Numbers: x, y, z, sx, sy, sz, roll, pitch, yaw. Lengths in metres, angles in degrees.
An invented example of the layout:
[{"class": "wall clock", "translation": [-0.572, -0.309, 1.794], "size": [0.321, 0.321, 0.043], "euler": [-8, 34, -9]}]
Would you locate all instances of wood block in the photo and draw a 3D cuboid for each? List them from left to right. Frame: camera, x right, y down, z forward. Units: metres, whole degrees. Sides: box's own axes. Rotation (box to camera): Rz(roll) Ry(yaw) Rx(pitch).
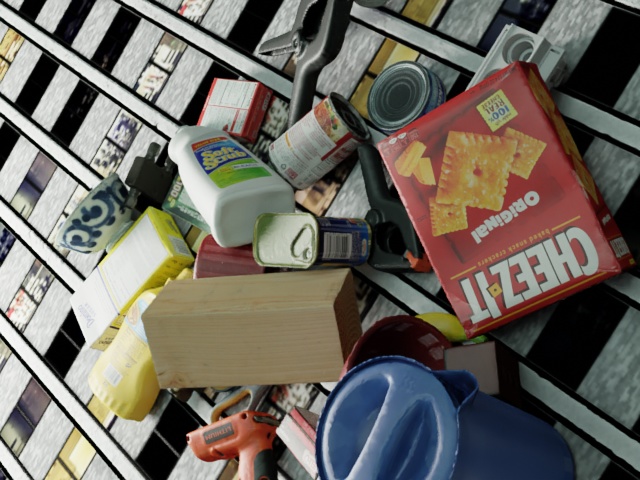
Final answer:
[{"class": "wood block", "translation": [-0.068, 0.093, 1.118], "size": [0.206, 0.090, 0.091], "euler": [-5, 113, 16]}]

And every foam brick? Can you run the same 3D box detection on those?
[{"class": "foam brick", "translation": [0.153, 0.131, 0.995], "size": [0.051, 0.078, 0.053], "euler": [-12, 66, 23]}]

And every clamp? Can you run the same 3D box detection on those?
[{"class": "clamp", "translation": [-0.017, -0.233, 1.251], "size": [0.210, 0.036, 0.164], "euler": [-61, 39, 42]}, {"class": "clamp", "translation": [0.066, -0.028, 1.152], "size": [0.172, 0.039, 0.120], "euler": [34, 108, 41]}]

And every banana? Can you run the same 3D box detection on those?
[{"class": "banana", "translation": [0.077, 0.130, 1.087], "size": [0.198, 0.037, 0.070], "euler": [-40, 54, 21]}]

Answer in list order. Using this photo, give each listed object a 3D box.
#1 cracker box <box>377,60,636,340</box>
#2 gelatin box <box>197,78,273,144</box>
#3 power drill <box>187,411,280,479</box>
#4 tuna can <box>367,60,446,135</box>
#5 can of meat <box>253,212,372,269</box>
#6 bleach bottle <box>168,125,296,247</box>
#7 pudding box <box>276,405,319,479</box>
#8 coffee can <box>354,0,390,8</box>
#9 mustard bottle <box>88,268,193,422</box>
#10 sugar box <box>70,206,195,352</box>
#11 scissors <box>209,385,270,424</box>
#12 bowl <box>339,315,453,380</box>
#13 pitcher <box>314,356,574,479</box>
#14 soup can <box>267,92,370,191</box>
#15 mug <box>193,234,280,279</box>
[{"class": "cracker box", "translation": [0.170, -0.036, 1.002], "size": [0.164, 0.072, 0.214], "euler": [-28, 81, 28]}, {"class": "gelatin box", "translation": [-0.108, -0.164, 1.348], "size": [0.089, 0.030, 0.073], "euler": [13, 81, 41]}, {"class": "power drill", "translation": [-0.093, 0.292, 1.152], "size": [0.185, 0.057, 0.187], "euler": [-25, 62, 25]}, {"class": "tuna can", "translation": [0.094, -0.154, 1.180], "size": [0.086, 0.033, 0.086], "euler": [-14, 66, 34]}, {"class": "can of meat", "translation": [-0.007, 0.001, 1.134], "size": [0.102, 0.083, 0.057], "euler": [1, 89, 48]}, {"class": "bleach bottle", "translation": [-0.123, -0.078, 1.252], "size": [0.251, 0.102, 0.068], "euler": [43, 141, 52]}, {"class": "pudding box", "translation": [0.023, 0.212, 1.038], "size": [0.039, 0.113, 0.090], "euler": [-59, 34, 7]}, {"class": "coffee can", "translation": [0.027, -0.345, 1.259], "size": [0.140, 0.102, 0.103], "euler": [37, 98, 41]}, {"class": "mustard bottle", "translation": [-0.205, 0.119, 1.302], "size": [0.096, 0.058, 0.192], "euler": [37, 98, 41]}, {"class": "sugar box", "translation": [-0.243, 0.052, 1.367], "size": [0.176, 0.048, 0.093], "euler": [-48, 50, 19]}, {"class": "scissors", "translation": [-0.060, 0.137, 1.208], "size": [0.202, 0.016, 0.096], "euler": [-45, 52, 17]}, {"class": "bowl", "translation": [0.070, 0.155, 1.014], "size": [0.055, 0.161, 0.162], "euler": [-19, 61, 50]}, {"class": "pitcher", "translation": [0.109, 0.191, 0.901], "size": [0.149, 0.242, 0.145], "euler": [0, 74, 39]}, {"class": "soup can", "translation": [-0.002, -0.111, 1.219], "size": [0.102, 0.068, 0.068], "euler": [-38, 54, 22]}, {"class": "mug", "translation": [-0.094, 0.048, 1.209], "size": [0.081, 0.117, 0.093], "euler": [8, 36, 8]}]
